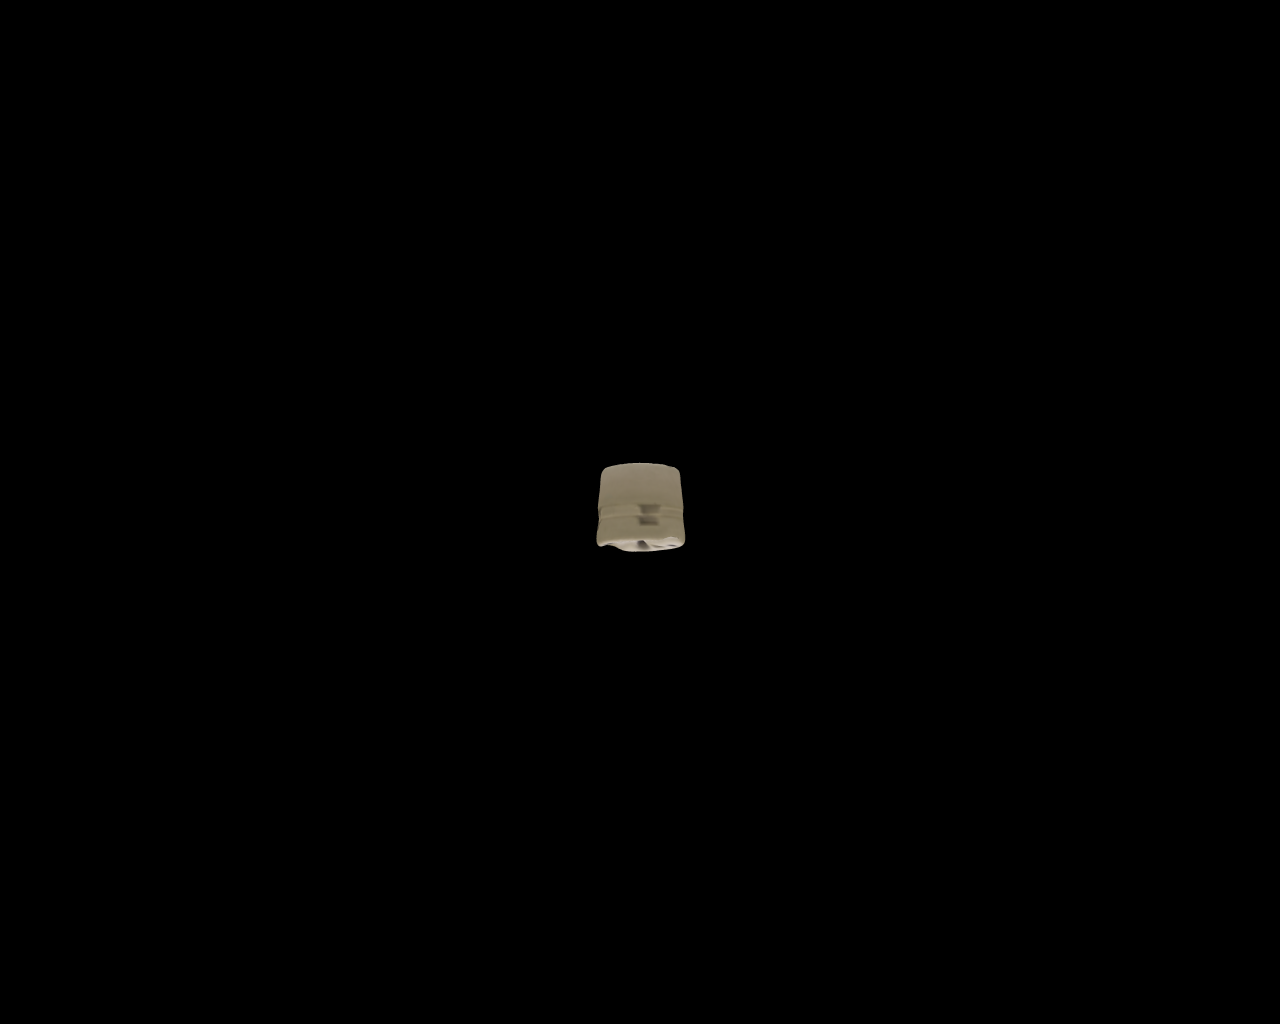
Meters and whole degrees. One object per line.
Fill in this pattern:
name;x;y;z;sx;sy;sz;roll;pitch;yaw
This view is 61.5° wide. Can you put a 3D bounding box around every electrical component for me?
electrical component;0.001;-0.003;0.650;0.055;0.047;0.055;0;-9;0
